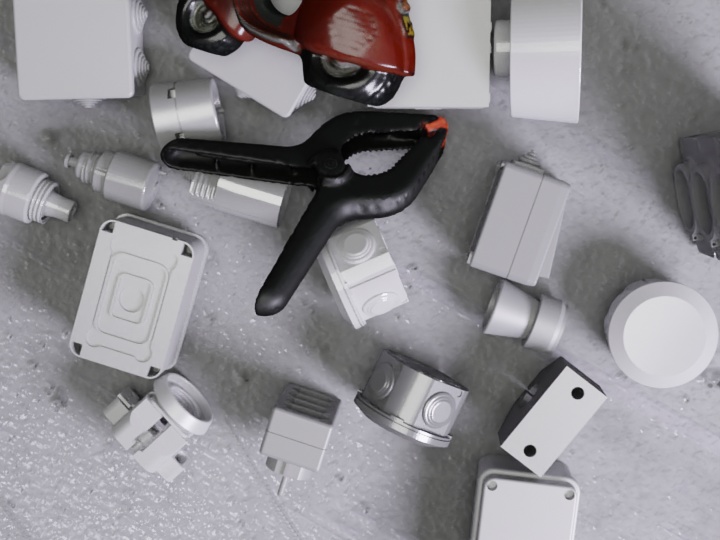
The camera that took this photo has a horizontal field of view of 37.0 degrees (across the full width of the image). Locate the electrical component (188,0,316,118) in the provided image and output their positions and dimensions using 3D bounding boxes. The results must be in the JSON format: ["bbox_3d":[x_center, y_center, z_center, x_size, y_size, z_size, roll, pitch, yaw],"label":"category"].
[{"bbox_3d":[-0.067,-0.174,0.813,0.100,0.048,0.099,32,98,0],"label":"electrical component"}]

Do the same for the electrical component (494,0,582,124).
[{"bbox_3d":[0.128,-0.160,0.774,0.060,0.108,0.108,1,97,10],"label":"electrical component"}]

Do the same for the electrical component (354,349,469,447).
[{"bbox_3d":[0.040,0.099,0.825,0.080,0.080,0.051,25,93,1],"label":"electrical component"}]

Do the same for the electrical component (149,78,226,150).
[{"bbox_3d":[-0.131,-0.118,0.822,0.047,0.055,0.055,-10,96,1],"label":"electrical component"}]

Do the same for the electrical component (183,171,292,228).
[{"bbox_3d":[-0.097,-0.064,0.831,0.081,0.043,0.043,16,98,2],"label":"electrical component"}]

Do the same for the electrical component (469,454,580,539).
[{"bbox_3d":[0.126,0.208,0.843,0.078,0.057,0.113,6,97,3],"label":"electrical component"}]

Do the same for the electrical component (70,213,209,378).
[{"bbox_3d":[-0.171,0.019,0.840,0.078,0.057,0.113,17,98,2],"label":"electrical component"}]

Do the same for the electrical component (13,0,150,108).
[{"bbox_3d":[-0.212,-0.175,0.823,0.100,0.048,0.099,-1,97,4],"label":"electrical component"}]

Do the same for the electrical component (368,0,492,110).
[{"bbox_3d":[0.052,-0.195,0.795,0.089,0.061,0.150,1,97,4],"label":"electrical component"}]

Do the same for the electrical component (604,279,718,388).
[{"bbox_3d":[0.227,0.046,0.818,0.080,0.051,0.080,0,97,4],"label":"electrical component"}]

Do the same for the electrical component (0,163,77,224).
[{"bbox_3d":[-0.254,-0.056,0.844,0.062,0.043,0.043,21,98,0],"label":"electrical component"}]

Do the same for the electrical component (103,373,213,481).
[{"bbox_3d":[-0.155,0.119,0.852,0.057,0.058,0.078,-42,93,10],"label":"electrical component"}]

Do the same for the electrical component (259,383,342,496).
[{"bbox_3d":[-0.050,0.138,0.833,0.047,0.083,0.075,18,98,2],"label":"electrical component"}]

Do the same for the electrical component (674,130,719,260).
[{"bbox_3d":[0.270,-0.053,0.753,0.062,0.150,0.089,-11,96,4],"label":"electrical component"}]

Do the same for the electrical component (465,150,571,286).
[{"bbox_3d":[0.123,-0.041,0.809,0.061,0.061,0.096,19,98,2],"label":"electrical component"}]

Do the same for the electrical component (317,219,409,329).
[{"bbox_3d":[0.000,0.000,0.815,0.051,0.080,0.080,-23,95,1],"label":"electrical component"}]

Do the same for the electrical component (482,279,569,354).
[{"bbox_3d":[0.127,0.036,0.828,0.055,0.045,0.045,20,98,1],"label":"electrical component"}]

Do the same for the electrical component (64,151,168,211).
[{"bbox_3d":[-0.192,-0.074,0.838,0.078,0.040,0.040,18,98,2],"label":"electrical component"}]
